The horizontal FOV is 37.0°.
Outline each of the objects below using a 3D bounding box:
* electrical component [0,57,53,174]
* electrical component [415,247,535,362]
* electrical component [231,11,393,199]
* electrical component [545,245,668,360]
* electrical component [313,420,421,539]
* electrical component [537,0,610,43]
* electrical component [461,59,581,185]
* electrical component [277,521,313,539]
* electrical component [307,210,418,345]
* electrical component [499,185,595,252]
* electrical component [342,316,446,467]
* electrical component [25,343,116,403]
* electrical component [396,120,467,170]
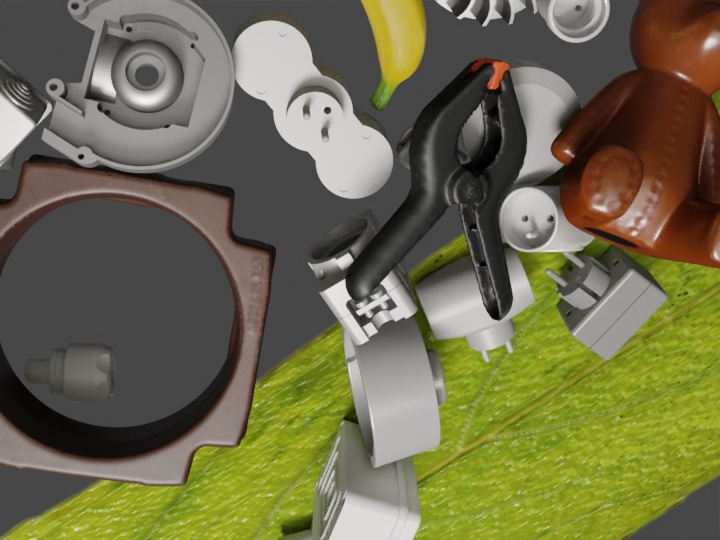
[{"bbox_3d":[-0.265,-0.101,0.697,0.100,0.048,0.100,-42,112,13],"label":"electrical component"},{"bbox_3d":[0.090,0.032,0.789,0.077,0.044,0.079,-22,114,5],"label":"electrical component"},{"bbox_3d":[-0.030,-0.103,0.702,0.052,0.073,0.138,-36,112,11],"label":"electrical component"},{"bbox_3d":[0.170,0.014,0.786,0.077,0.047,0.065,35,107,-18],"label":"electrical component"},{"bbox_3d":[0.004,0.175,0.808,0.057,0.113,0.078,18,111,-9],"label":"electrical component"},{"bbox_3d":[0.137,-0.173,0.701,0.040,0.046,0.040,-2,114,-4],"label":"electrical component"},{"bbox_3d":[0.106,-0.102,0.727,0.080,0.051,0.080,-2,114,-4],"label":"electrical component"},{"bbox_3d":[-0.033,0.224,0.863,0.055,0.045,0.045,-28,113,7],"label":"electrical component"},{"bbox_3d":[0.000,0.000,0.742,0.050,0.089,0.055,-30,113,8],"label":"electrical component"},{"bbox_3d":[0.118,-0.037,0.750,0.079,0.077,0.044,3,96,35],"label":"electrical component"},{"bbox_3d":[0.028,0.082,0.774,0.060,0.108,0.108,-11,115,-7],"label":"electrical component"},{"bbox_3d":[-0.211,0.074,0.782,0.062,0.043,0.043,2,114,-4],"label":"electrical component"},{"bbox_3d":[0.057,-0.076,0.744,0.061,0.035,0.035,30,108,-20],"label":"electrical component"}]
